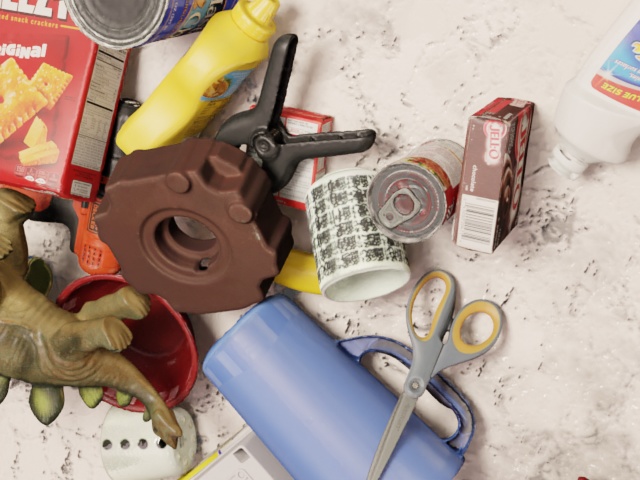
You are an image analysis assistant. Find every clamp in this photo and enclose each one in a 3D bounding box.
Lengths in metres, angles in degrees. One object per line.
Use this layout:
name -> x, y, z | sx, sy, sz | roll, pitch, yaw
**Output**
clamp -> -0.045, -0.100, 0.943 | 0.172, 0.039, 0.120 | -28, 93, 30

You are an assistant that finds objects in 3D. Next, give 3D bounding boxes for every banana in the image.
banana -> -0.014, 0.016, 1.003 | 0.198, 0.037, 0.070 | 22, 115, 16

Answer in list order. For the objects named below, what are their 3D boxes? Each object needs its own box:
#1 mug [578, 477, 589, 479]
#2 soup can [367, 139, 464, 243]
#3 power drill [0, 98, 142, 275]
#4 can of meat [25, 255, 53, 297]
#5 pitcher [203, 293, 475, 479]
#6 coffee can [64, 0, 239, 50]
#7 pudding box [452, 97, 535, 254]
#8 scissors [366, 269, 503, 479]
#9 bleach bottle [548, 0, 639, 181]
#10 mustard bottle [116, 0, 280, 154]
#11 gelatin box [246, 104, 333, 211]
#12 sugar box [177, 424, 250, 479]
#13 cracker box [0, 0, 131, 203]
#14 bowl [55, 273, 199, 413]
mug -> 0.213, 0.261, 0.957 | 0.093, 0.081, 0.117 | 24, 115, 15
soup can -> 0.088, -0.044, 0.902 | 0.069, 0.102, 0.068 | 7, 109, 21
power drill -> -0.265, -0.072, 1.074 | 0.188, 0.057, 0.184 | 20, 107, 18
can of meat -> -0.342, 0.060, 1.129 | 0.084, 0.102, 0.057 | 7, 150, 19
pitcher -> 0.015, 0.161, 0.997 | 0.243, 0.149, 0.145 | 46, 135, 8
coffee can -> -0.140, -0.224, 0.923 | 0.103, 0.140, 0.103 | 7, 109, 21
pudding box -> 0.144, -0.055, 0.881 | 0.039, 0.089, 0.113 | 15, 112, 21
scissors -> 0.104, 0.125, 0.940 | 0.096, 0.016, 0.201 | 10, 75, 3
bleach bottle -> 0.269, -0.141, 0.815 | 0.102, 0.068, 0.251 | 40, 120, 7
mustard bottle -> -0.100, -0.147, 0.955 | 0.058, 0.096, 0.192 | 48, 119, 5
gelatin box -> -0.030, -0.078, 0.985 | 0.073, 0.030, 0.089 | 15, 112, 20
sugar box -> -0.084, 0.257, 1.108 | 0.176, 0.048, 0.093 | -40, 89, 25
cracker box -> -0.273, -0.156, 1.006 | 0.164, 0.072, 0.214 | 13, 90, 19
bowl -> -0.187, 0.093, 1.076 | 0.162, 0.055, 0.162 | 9, 119, 16
